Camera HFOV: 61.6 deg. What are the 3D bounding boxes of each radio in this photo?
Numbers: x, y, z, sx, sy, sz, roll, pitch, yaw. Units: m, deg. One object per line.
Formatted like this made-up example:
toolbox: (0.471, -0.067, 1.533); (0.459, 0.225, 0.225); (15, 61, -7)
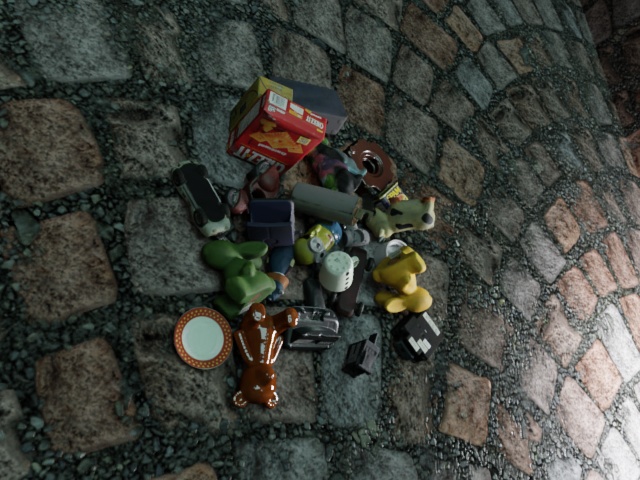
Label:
radio: (-0.041, -0.370, 1.491); (0.229, 0.073, 0.131); (1, 52, -34)

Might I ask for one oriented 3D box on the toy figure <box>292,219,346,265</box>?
toy figure: (-0.001, -0.001, 1.362); (0.082, 0.089, 0.180); (50, 42, -9)

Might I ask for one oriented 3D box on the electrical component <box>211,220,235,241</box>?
electrical component: (-0.230, -0.026, 1.245); (0.094, 0.021, 0.063); (46, 50, -2)

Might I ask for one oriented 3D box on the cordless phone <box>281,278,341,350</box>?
cordless phone: (-0.034, 0.166, 1.273); (0.146, 0.088, 0.184); (9, 53, -31)

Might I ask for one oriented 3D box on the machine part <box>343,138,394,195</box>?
machine part: (0.138, -0.213, 1.576); (0.179, 0.056, 0.179); (16, 60, -31)

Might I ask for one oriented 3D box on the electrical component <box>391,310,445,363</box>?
electrical component: (0.257, 0.258, 1.438); (0.134, 0.058, 0.115); (-35, 89, -40)

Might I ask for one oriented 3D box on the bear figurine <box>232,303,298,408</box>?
bear figurine: (-0.121, 0.247, 1.130); (0.120, 0.132, 0.196); (16, 55, -28)

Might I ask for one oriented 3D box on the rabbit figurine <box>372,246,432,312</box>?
rabbit figurine: (0.224, 0.125, 1.406); (0.162, 0.122, 0.173); (-38, 108, -7)

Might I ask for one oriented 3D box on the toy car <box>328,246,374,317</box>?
toy car: (0.081, 0.107, 1.386); (0.089, 0.053, 0.202); (18, 56, -4)

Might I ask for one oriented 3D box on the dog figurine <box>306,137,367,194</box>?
dog figurine: (0.006, -0.207, 1.442); (0.219, 0.108, 0.191); (42, 33, -7)

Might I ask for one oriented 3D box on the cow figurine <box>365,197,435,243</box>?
cow figurine: (0.221, -0.057, 1.494); (0.085, 0.195, 0.127); (2, 86, -75)

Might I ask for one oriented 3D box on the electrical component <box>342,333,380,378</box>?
electrical component: (0.106, 0.272, 1.312); (0.047, 0.075, 0.119); (35, 57, -18)

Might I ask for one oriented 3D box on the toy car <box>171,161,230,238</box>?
toy car: (-0.270, -0.097, 1.218); (0.073, 0.056, 0.202); (-19, 68, -34)

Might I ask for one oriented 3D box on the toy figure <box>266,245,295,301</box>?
toy figure: (-0.098, 0.078, 1.266); (0.057, 0.064, 0.154); (43, 47, -42)

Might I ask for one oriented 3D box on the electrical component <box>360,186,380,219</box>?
electrical component: (0.115, -0.103, 1.483); (0.045, 0.102, 0.078); (52, 27, -53)

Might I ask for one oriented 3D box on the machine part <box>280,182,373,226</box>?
machine part: (0.015, -0.091, 1.345); (0.243, 0.079, 0.079); (15, 52, 16)

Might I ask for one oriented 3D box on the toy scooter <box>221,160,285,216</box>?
toy scooter: (-0.144, -0.103, 1.311); (0.135, 0.075, 0.184); (46, 53, -9)

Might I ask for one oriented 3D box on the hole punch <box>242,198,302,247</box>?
hole punch: (-0.113, -0.025, 1.233); (0.142, 0.115, 0.092); (-3, 40, -3)

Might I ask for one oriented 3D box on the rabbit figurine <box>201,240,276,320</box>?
rabbit figurine: (-0.182, 0.059, 1.183); (0.159, 0.121, 0.170); (-30, 73, -34)

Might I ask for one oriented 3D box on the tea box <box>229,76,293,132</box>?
tea box: (-0.150, -0.323, 1.348); (0.098, 0.170, 0.068); (17, 62, -31)
